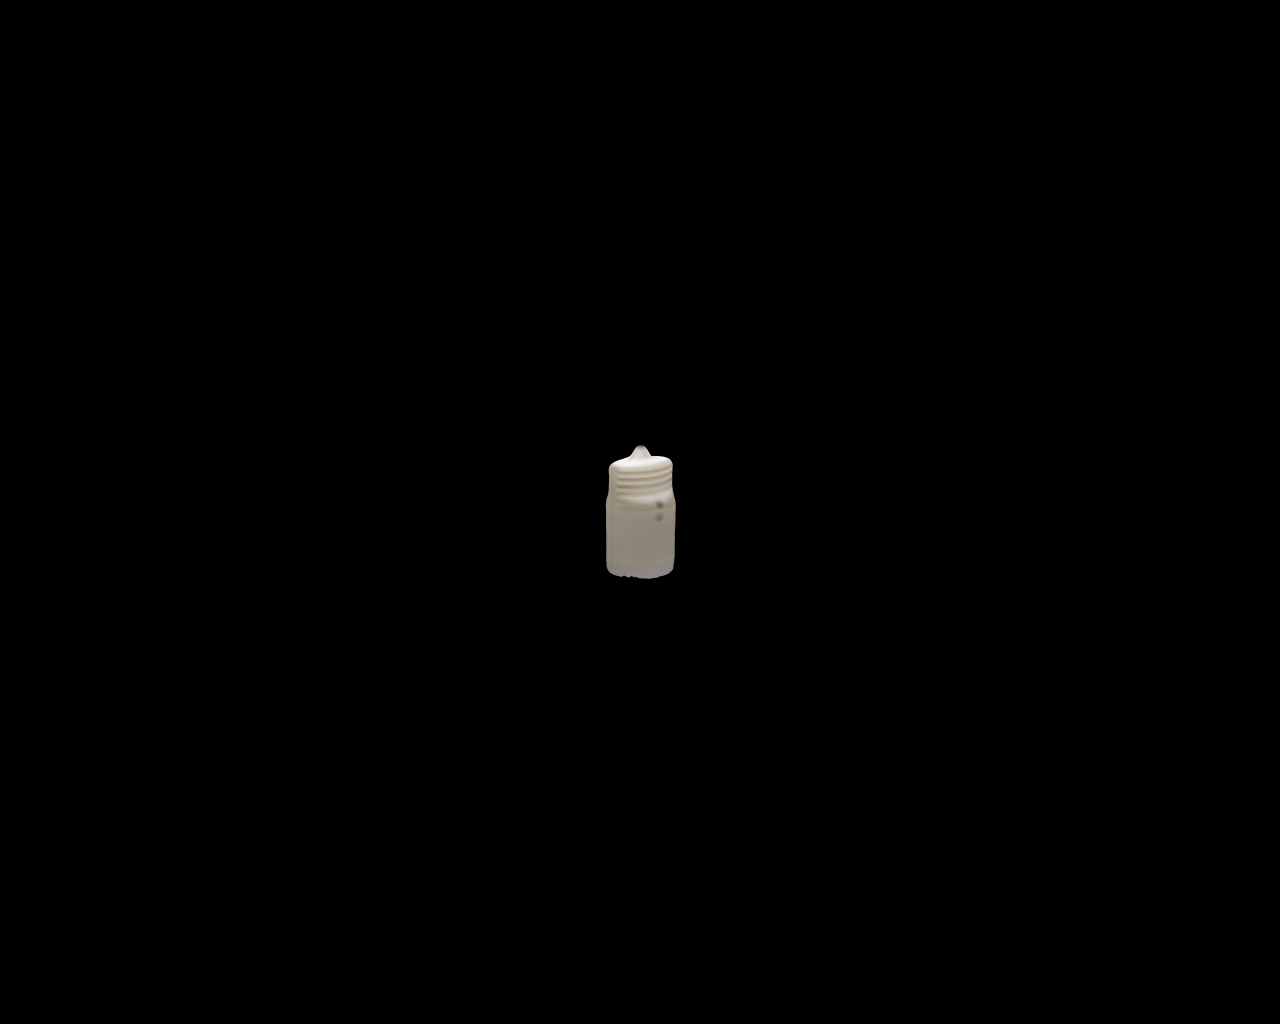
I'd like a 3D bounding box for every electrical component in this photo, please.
[{"bbox_3d":[0.001,-0.003,0.650,0.043,0.080,0.043,0,16,0],"label":"electrical component"}]
